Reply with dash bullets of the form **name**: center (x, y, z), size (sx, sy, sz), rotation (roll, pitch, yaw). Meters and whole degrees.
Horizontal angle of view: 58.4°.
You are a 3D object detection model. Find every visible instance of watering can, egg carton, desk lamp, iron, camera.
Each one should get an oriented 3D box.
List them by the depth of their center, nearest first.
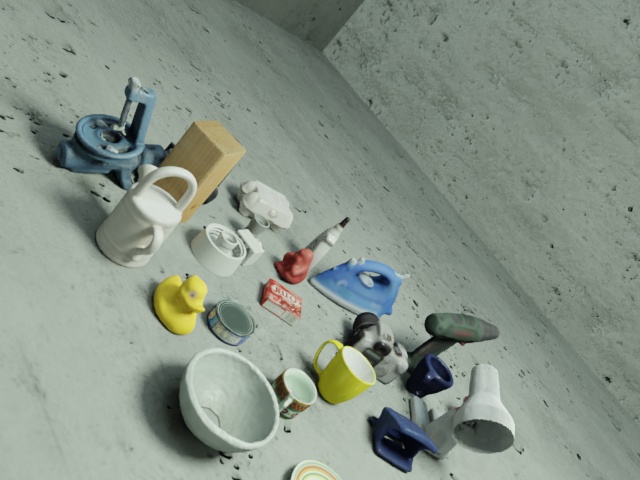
- **watering can**: center (-0.287, -0.057, 0.966), size (0.172, 0.193, 0.101), rotation (53, 24, 20)
- **desk lamp**: center (0.299, 0.370, 1.207), size (0.118, 0.213, 0.203), rotation (38, 24, -16)
- **camera**: center (0.130, 0.230, 1.305), size (0.143, 0.100, 0.136), rotation (36, 24, -21)
- **egg carton**: center (-0.137, -0.084, 1.428), size (0.151, 0.069, 0.107), rotation (27, 28, -35)
- **iron**: center (0.108, 0.099, 1.436), size (0.259, 0.141, 0.118), rotation (25, 30, -40)

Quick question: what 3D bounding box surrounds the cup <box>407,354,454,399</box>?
- **cup**: center (0.245, 0.330, 1.336), size (0.091, 0.094, 0.118), rotation (52, 24, 18)

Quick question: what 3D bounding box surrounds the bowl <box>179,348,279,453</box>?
- **bowl**: center (-0.145, 0.247, 0.845), size (0.168, 0.074, 0.167), rotation (37, 24, -19)

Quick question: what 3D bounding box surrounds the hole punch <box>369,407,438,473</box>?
- **hole punch**: center (0.164, 0.378, 1.123), size (0.109, 0.091, 0.101), rotation (36, 24, -19)

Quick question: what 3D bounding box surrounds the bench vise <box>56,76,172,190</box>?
- **bench vise**: center (-0.354, -0.204, 1.071), size (0.121, 0.219, 0.208), rotation (50, 23, 14)

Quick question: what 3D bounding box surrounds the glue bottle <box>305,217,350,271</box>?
- **glue bottle**: center (0.013, 0.005, 1.395), size (0.037, 0.173, 0.078), rotation (38, 24, -16)

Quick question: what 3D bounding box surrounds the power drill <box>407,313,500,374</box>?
- **power drill**: center (0.314, 0.259, 1.427), size (0.231, 0.208, 0.075), rotation (24, 30, -40)

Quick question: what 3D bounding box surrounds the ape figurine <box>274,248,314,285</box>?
- **ape figurine**: center (-0.051, 0.054, 1.310), size (0.076, 0.092, 0.078), rotation (39, 23, -13)

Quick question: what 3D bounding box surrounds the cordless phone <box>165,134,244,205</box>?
- **cordless phone**: center (-0.253, -0.177, 1.240), size (0.147, 0.184, 0.094), rotation (44, 23, -2)

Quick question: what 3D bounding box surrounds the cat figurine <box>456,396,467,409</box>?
- **cat figurine**: center (0.388, 0.414, 1.405), size (0.128, 0.117, 0.067), rotation (20, 33, -45)

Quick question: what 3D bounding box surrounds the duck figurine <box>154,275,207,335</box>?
- **duck figurine**: center (-0.225, 0.094, 0.956), size (0.078, 0.086, 0.104), rotation (16, 36, -49)
